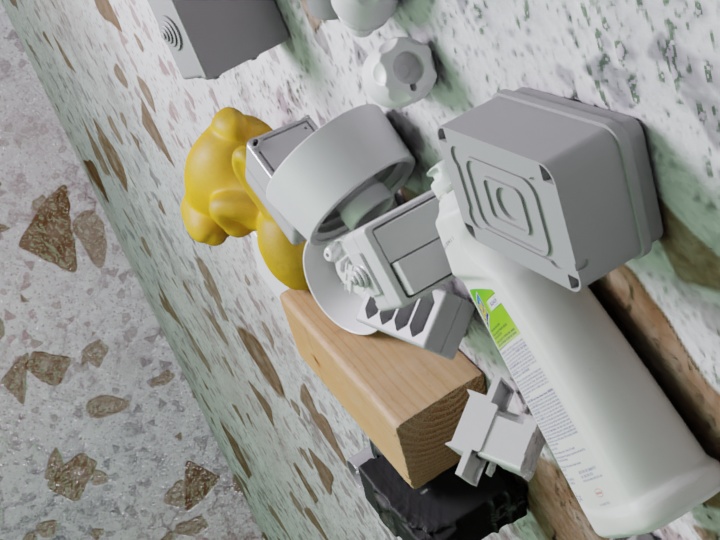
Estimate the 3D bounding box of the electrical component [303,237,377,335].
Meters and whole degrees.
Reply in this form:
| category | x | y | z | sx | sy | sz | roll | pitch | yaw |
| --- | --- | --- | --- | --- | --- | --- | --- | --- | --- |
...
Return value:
| category | x | y | z | sx | sy | sz | roll | pitch | yaw |
| --- | --- | --- | --- | --- | --- | --- | --- | --- | --- |
| electrical component | 0.000 | 0.000 | 0.927 | 0.099 | 0.064 | 0.099 | 39 | 153 | 24 |

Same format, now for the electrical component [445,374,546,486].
| category | x | y | z | sx | sy | sz | roll | pitch | yaw |
| --- | --- | --- | --- | --- | --- | --- | --- | --- | --- |
| electrical component | 0.107 | 0.126 | 0.814 | 0.064 | 0.081 | 0.042 | 17 | 167 | 29 |

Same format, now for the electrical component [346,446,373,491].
| category | x | y | z | sx | sy | sz | roll | pitch | yaw |
| --- | --- | --- | --- | --- | --- | --- | --- | --- | --- |
| electrical component | 0.038 | 0.218 | 1.161 | 0.079 | 0.077 | 0.043 | 52 | 161 | 29 |

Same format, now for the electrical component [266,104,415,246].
| category | x | y | z | sx | sy | sz | roll | pitch | yaw |
| --- | --- | --- | --- | --- | --- | --- | --- | --- | --- |
| electrical component | -0.008 | -0.063 | 0.792 | 0.060 | 0.108 | 0.108 | 51 | 162 | 12 |

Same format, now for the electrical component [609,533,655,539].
| category | x | y | z | sx | sy | sz | roll | pitch | yaw |
| --- | --- | --- | --- | --- | --- | --- | --- | --- | --- |
| electrical component | 0.198 | 0.211 | 0.748 | 0.061 | 0.035 | 0.035 | 60 | 164 | -5 |

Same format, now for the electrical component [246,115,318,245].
| category | x | y | z | sx | sy | sz | roll | pitch | yaw |
| --- | --- | --- | --- | --- | --- | --- | --- | --- | --- |
| electrical component | -0.045 | -0.067 | 0.886 | 0.096 | 0.062 | 0.061 | 53 | 156 | 23 |

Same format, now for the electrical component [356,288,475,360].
| category | x | y | z | sx | sy | sz | roll | pitch | yaw |
| --- | --- | --- | --- | --- | --- | --- | --- | --- | --- |
| electrical component | 0.055 | 0.039 | 0.860 | 0.076 | 0.047 | 0.083 | 25 | 176 | -43 |

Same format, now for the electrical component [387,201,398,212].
| category | x | y | z | sx | sy | sz | roll | pitch | yaw |
| --- | --- | --- | --- | --- | --- | --- | --- | --- | --- |
| electrical component | 0.021 | -0.032 | 0.856 | 0.055 | 0.045 | 0.045 | 51 | 161 | 31 |

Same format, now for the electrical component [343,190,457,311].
| category | x | y | z | sx | sy | sz | roll | pitch | yaw |
| --- | --- | --- | --- | --- | --- | --- | --- | --- | --- |
| electrical component | 0.036 | -0.014 | 0.749 | 0.061 | 0.096 | 0.061 | 62 | 163 | -3 |

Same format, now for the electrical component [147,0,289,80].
| category | x | y | z | sx | sy | sz | roll | pitch | yaw |
| --- | --- | --- | --- | --- | --- | --- | --- | --- | --- |
| electrical component | -0.120 | -0.212 | 0.887 | 0.048 | 0.100 | 0.099 | 7 | 125 | 55 |

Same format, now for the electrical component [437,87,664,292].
| category | x | y | z | sx | sy | sz | roll | pitch | yaw |
| --- | --- | --- | --- | --- | --- | --- | --- | --- | --- |
| electrical component | 0.100 | -0.047 | 0.573 | 0.113 | 0.057 | 0.078 | 34 | 149 | 57 |

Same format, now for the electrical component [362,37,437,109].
| category | x | y | z | sx | sy | sz | roll | pitch | yaw |
| --- | --- | --- | --- | --- | --- | --- | --- | --- | --- |
| electrical component | 0.022 | -0.126 | 0.702 | 0.043 | 0.043 | 0.062 | 63 | 165 | -7 |

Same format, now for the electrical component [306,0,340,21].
| category | x | y | z | sx | sy | sz | roll | pitch | yaw |
| --- | --- | --- | --- | --- | --- | --- | --- | --- | --- |
| electrical component | -0.021 | -0.202 | 0.707 | 0.040 | 0.040 | 0.078 | 45 | 157 | 44 |

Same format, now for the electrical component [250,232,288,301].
| category | x | y | z | sx | sy | sz | roll | pitch | yaw |
| --- | --- | --- | --- | --- | --- | --- | --- | --- | --- |
| electrical component | -0.075 | -0.004 | 1.182 | 0.099 | 0.048 | 0.099 | 52 | 162 | 29 |

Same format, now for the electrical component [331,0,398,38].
| category | x | y | z | sx | sy | sz | roll | pitch | yaw |
| --- | --- | --- | --- | --- | --- | --- | --- | --- | --- |
| electrical component | 0.003 | -0.172 | 0.682 | 0.043 | 0.043 | 0.062 | 56 | 165 | 17 |
